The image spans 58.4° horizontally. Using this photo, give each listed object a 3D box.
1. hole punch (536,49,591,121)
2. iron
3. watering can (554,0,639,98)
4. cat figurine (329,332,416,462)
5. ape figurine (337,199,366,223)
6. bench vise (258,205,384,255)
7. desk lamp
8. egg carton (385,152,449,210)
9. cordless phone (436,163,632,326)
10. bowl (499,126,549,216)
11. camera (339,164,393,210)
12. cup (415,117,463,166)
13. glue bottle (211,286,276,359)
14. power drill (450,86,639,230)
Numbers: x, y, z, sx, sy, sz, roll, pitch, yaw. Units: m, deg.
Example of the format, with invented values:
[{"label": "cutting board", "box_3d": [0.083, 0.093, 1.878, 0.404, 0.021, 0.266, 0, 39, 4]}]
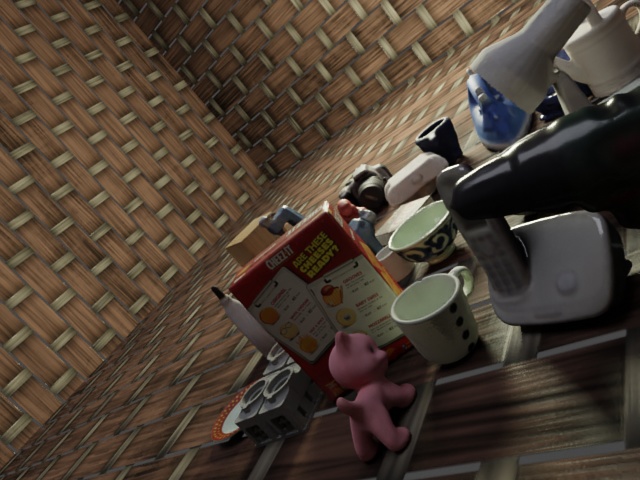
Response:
[{"label": "hole punch", "box_3d": [0.440, -0.288, 1.055, 0.101, 0.091, 0.108, -47, 14, -25]}, {"label": "iron", "box_3d": [0.347, -0.276, 1.167, 0.118, 0.141, 0.258, -35, 14, 22]}, {"label": "watering can", "box_3d": [0.453, -0.341, 0.960, 0.173, 0.194, 0.100, -41, 13, -4]}, {"label": "cat figurine", "box_3d": [0.045, 0.157, 0.632, 0.067, 0.118, 0.128, -34, 14, 25]}, {"label": "ape figurine", "box_3d": [0.073, -0.054, 1.324, 0.078, 0.092, 0.076, -40, 13, 3]}, {"label": "bench vise", "box_3d": [0.003, 0.006, 1.030, 0.121, 0.220, 0.208, -23, 22, 53]}, {"label": "desk lamp", "box_3d": [0.365, -0.251, 0.865, 0.203, 0.214, 0.118, -35, 14, 22]}, {"label": "egg carton", "box_3d": [0.207, -0.125, 1.226, 0.150, 0.069, 0.107, -39, 13, 8]}, {"label": "cordless phone", "box_3d": [0.203, -0.005, 0.569, 0.094, 0.185, 0.147, -49, 15, -33]}, {"label": "bowl", "box_3d": [0.303, -0.087, 0.807, 0.167, 0.075, 0.167, -38, 13, 11]}, {"label": "camera", "box_3d": [0.111, -0.122, 1.423, 0.143, 0.101, 0.137, -36, 13, 18]}, {"label": "cup", "box_3d": [0.271, -0.206, 1.259, 0.091, 0.095, 0.118, -35, 14, 21]}, {"label": "glue bottle", "box_3d": [-0.143, 0.149, 1.076, 0.037, 0.173, 0.078, -43, 13, -10]}, {"label": "power drill", "box_3d": [0.246, -0.017, 0.429, 0.229, 0.208, 0.076, -34, 14, 26]}]
